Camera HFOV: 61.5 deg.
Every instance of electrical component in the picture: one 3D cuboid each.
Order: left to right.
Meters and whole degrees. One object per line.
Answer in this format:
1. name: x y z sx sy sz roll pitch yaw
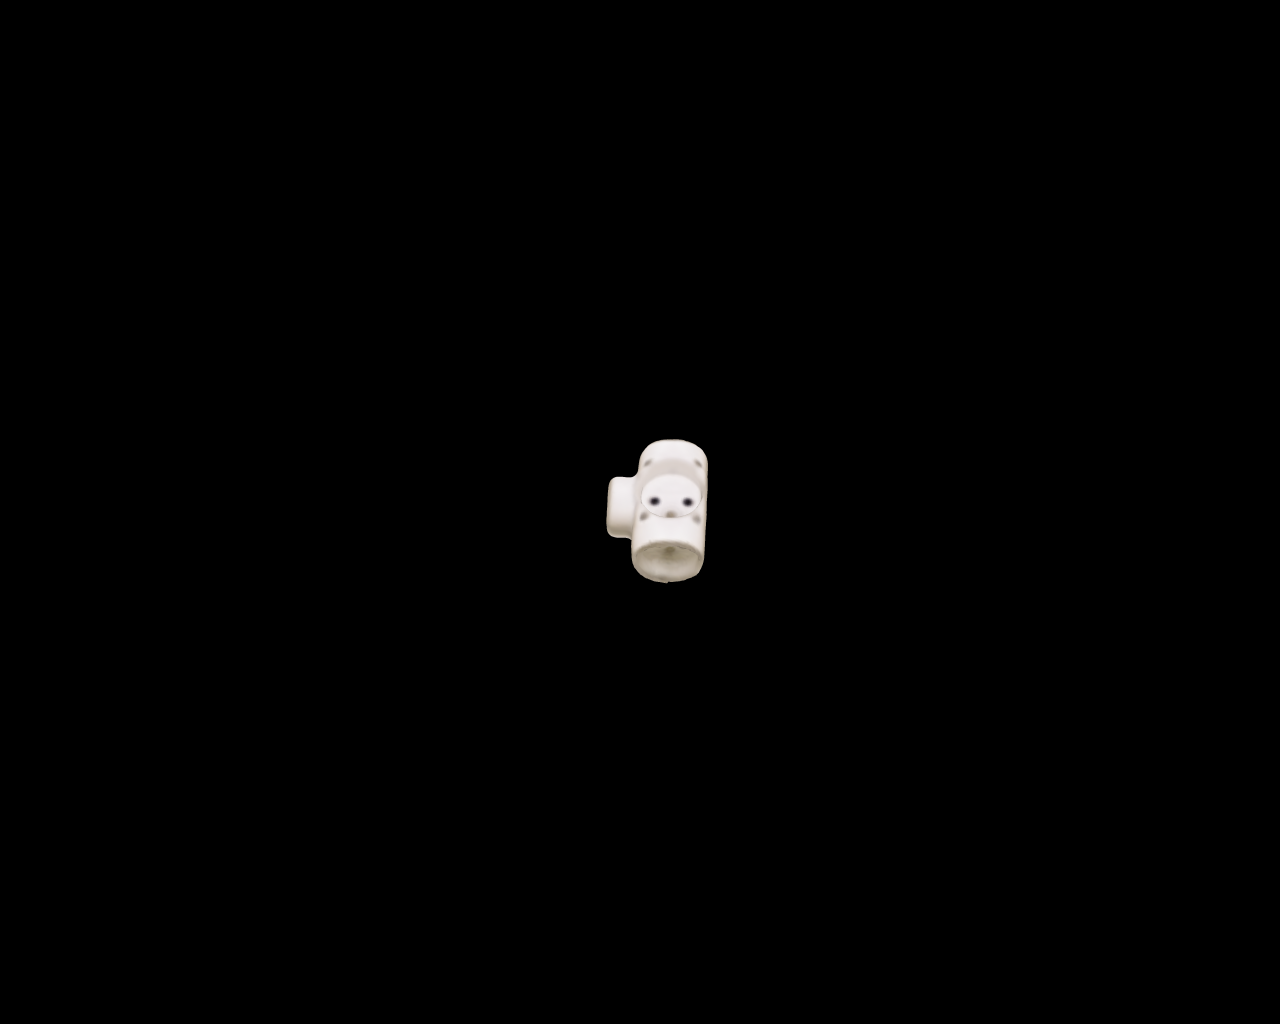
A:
1. electrical component: 0.001 -0.003 0.650 0.079 0.077 0.044 3 -36 2
